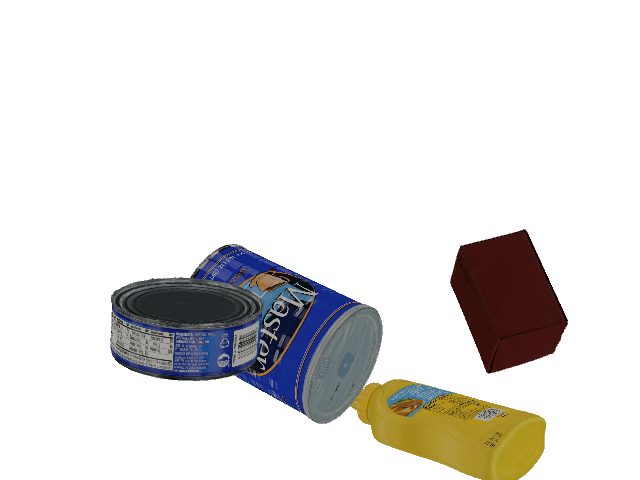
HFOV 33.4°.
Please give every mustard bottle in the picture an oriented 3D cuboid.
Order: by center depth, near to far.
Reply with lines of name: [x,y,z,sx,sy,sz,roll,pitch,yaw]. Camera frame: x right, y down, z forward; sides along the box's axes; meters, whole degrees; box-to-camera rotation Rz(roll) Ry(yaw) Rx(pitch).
mustard bottle: [0.105,0.170,0.998,0.192,0.058,0.096,12,19,38]

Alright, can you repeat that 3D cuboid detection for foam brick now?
foam brick: [0.129,0.042,0.738,0.051,0.078,0.053,-13,-30,-10]

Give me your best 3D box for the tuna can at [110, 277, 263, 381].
tuna can: [-0.076,0.049,0.605,0.086,0.034,0.086,5,14,-1]

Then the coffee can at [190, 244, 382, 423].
coffee can: [-0.034,0.075,0.887,0.140,0.103,0.102,24,12,29]
